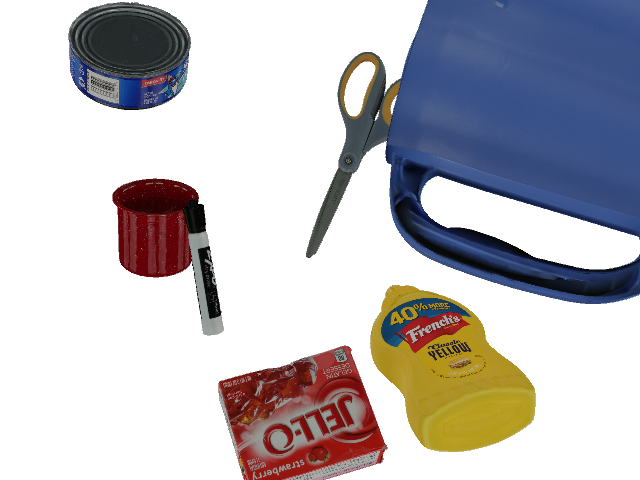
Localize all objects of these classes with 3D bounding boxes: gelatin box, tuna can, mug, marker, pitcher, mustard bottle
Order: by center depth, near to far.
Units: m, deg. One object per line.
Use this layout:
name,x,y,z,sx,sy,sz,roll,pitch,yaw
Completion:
pitcher,0.158,-0.053,0.527,0.243,0.149,0.144,21,37,9
gelatin box,-0.012,0.113,0.666,0.089,0.073,0.030,-14,-29,-11
tuna can,-0.137,-0.133,0.767,0.086,0.086,0.034,0,-43,-12
mustard bottle,0.094,0.092,0.882,0.096,0.058,0.192,-14,31,-11
marker,-0.103,0.024,0.938,0.020,0.121,0.020,-7,12,1
mug,-0.187,-0.017,1.179,0.093,0.081,0.117,-13,32,-30

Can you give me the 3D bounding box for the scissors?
scissors,0.047,-0.077,0.986,0.096,0.202,0.016,6,-12,9
